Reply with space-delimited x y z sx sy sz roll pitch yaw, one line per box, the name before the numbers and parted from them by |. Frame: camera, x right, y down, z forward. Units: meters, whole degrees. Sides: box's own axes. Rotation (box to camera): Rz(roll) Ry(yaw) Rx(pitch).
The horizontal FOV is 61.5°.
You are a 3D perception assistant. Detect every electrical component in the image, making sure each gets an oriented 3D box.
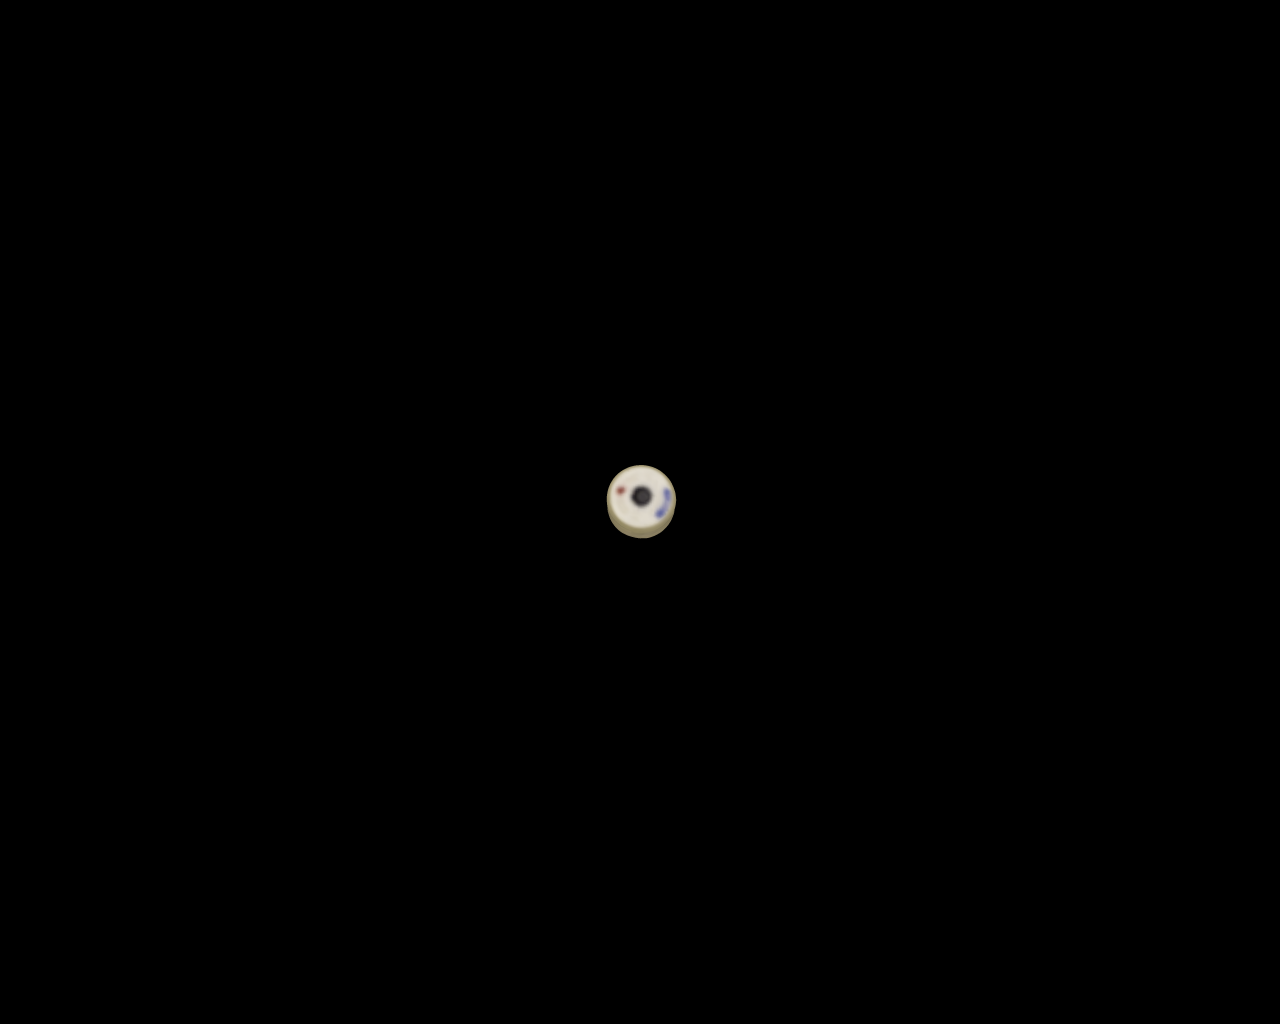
electrical component | 0.001 -0.003 0.650 0.040 0.040 0.078 0 -11 0
